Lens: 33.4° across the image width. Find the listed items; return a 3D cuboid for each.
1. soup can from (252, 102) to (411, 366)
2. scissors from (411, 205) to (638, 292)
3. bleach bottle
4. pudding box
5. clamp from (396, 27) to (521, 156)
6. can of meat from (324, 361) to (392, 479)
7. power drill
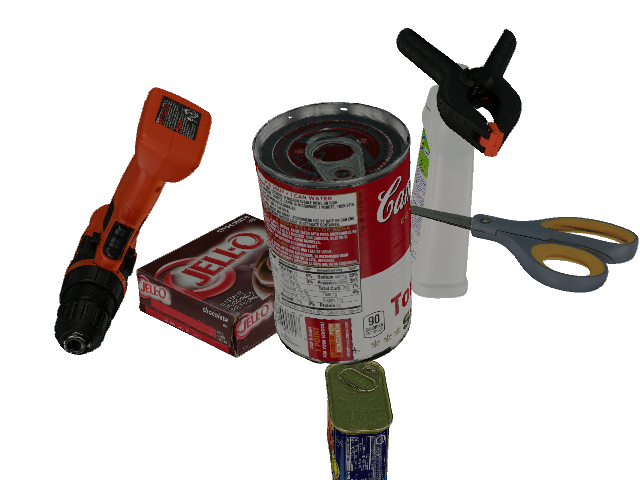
[{"bbox_3d":[0.007,-0.002,0.484,0.068,0.102,0.068,-3,35,2],"label":"soup can"},{"bbox_3d":[0.123,0.000,0.764,0.202,0.016,0.096,6,30,14],"label":"scissors"},{"bbox_3d":[0.137,-0.069,1.184,0.068,0.251,0.102,0,25,-10],"label":"bleach bottle"},{"bbox_3d":[-0.054,0.027,0.727,0.090,0.039,0.113,22,32,31],"label":"pudding box"},{"bbox_3d":[0.134,-0.149,1.010,0.120,0.039,0.171,1,45,0],"label":"clamp"},{"bbox_3d":[0.034,0.177,1.009,0.057,0.084,0.102,-2,32,-3],"label":"can of meat"},{"bbox_3d":[-0.158,-0.018,0.870,0.057,0.188,0.184,25,31,-17],"label":"power drill"}]
